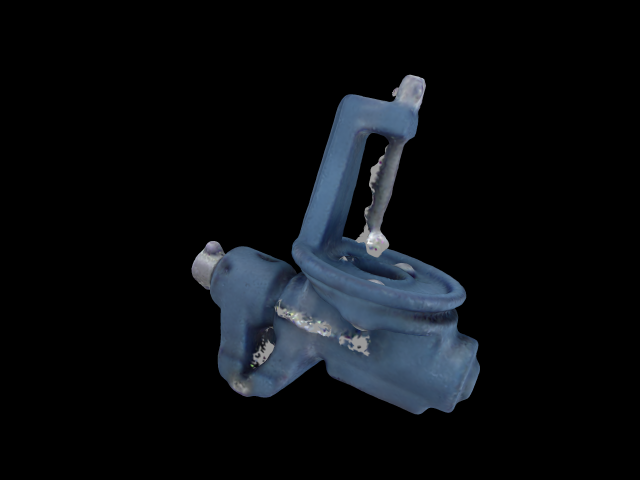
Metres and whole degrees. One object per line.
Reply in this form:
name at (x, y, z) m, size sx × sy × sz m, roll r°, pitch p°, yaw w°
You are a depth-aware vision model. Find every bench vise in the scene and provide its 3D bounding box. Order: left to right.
bench vise at (0.003, 0.003, 0.388) m, size 0.207 × 0.220 × 0.121 m, roll 0°, pitch 7°, yaw 4°
